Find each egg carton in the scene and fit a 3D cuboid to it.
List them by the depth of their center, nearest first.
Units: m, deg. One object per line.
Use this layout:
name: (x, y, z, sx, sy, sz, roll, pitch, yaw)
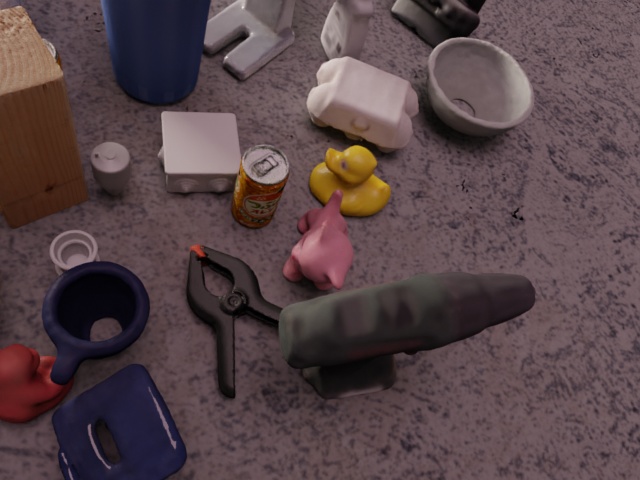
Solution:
egg carton: (0.060, -0.184, 0.784, 0.150, 0.069, 0.107, 20, 60, -6)

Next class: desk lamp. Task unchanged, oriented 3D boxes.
desk lamp: (-0.056, -0.354, 0.753, 0.118, 0.213, 0.203, 38, 60, 5)

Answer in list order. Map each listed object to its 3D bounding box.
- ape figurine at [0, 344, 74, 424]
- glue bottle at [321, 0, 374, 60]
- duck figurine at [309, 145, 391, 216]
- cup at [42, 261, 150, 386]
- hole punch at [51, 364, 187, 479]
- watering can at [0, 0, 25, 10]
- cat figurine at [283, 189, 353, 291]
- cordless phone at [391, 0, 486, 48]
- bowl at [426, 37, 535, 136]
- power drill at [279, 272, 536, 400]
ape figurine: (-0.269, 0.122, 0.516, 0.078, 0.092, 0.076, 30, 59, 1)
glue bottle: (0.047, -0.316, 0.787, 0.037, 0.173, 0.078, -13, 68, -22)
duck figurine: (0.045, -0.081, 0.717, 0.104, 0.086, 0.077, 22, 60, -5)
cup: (-0.215, 0.090, 0.547, 0.092, 0.095, 0.118, 21, 60, -5)
hole punch: (-0.180, 0.182, 0.513, 0.101, 0.091, 0.108, -25, 73, -26)
watering can: (-0.388, -0.292, 0.634, 0.101, 0.194, 0.173, 24, 60, -3)
cat figurine: (0.006, 0.002, 0.644, 0.067, 0.117, 0.128, 18, 60, -7)
cordless phone: (0.200, -0.402, 0.870, 0.147, 0.185, 0.094, 37, 60, 4)
bowl: (0.223, -0.212, 0.843, 0.168, 0.074, 0.167, 7, 62, -13)
power drill: (0.065, 0.093, 0.563, 0.230, 0.208, 0.075, -6, 65, -19)
